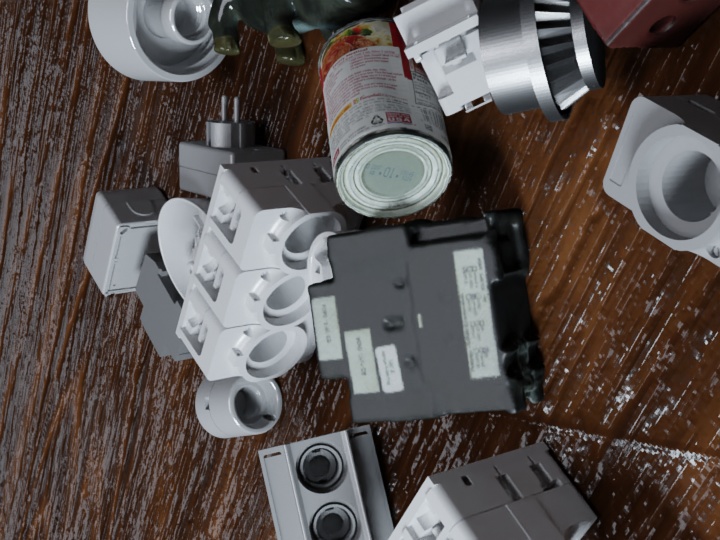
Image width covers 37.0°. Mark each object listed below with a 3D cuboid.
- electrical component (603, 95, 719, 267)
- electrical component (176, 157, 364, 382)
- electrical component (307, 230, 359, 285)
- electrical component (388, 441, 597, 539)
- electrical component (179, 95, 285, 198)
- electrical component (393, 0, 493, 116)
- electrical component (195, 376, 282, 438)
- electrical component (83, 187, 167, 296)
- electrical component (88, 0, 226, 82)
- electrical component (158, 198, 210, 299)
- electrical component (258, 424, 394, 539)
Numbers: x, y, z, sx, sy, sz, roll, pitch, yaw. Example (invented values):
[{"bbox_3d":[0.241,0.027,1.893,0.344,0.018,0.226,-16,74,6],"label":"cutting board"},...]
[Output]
[{"bbox_3d":[0.158,-0.038,0.475,0.089,0.056,0.050,42,129,41],"label":"electrical component"},{"bbox_3d":[-0.063,0.002,0.755,0.061,0.089,0.150,50,133,36],"label":"electrical component"},{"bbox_3d":[0.000,0.000,0.705,0.055,0.047,0.055,15,108,52],"label":"electrical component"},{"bbox_3d":[0.061,0.178,0.622,0.061,0.089,0.150,54,136,32],"label":"electrical component"},{"bbox_3d":[-0.098,-0.095,0.820,0.083,0.047,0.075,18,111,51],"label":"electrical component"},{"bbox_3d":[0.053,-0.121,0.588,0.042,0.081,0.063,-25,105,16],"label":"electrical component"},{"bbox_3d":[-0.095,0.105,0.850,0.047,0.055,0.055,-11,88,50],"label":"electrical component"},{"bbox_3d":[-0.210,-0.024,0.973,0.061,0.062,0.096,51,134,36],"label":"electrical component"},{"bbox_3d":[-0.143,-0.194,0.814,0.060,0.108,0.108,20,113,44],"label":"electrical component"},{"bbox_3d":[-0.111,-0.009,0.839,0.099,0.064,0.099,15,109,52],"label":"electrical component"},{"bbox_3d":[-0.019,0.176,0.747,0.063,0.079,0.121,124,133,-80],"label":"electrical component"}]
